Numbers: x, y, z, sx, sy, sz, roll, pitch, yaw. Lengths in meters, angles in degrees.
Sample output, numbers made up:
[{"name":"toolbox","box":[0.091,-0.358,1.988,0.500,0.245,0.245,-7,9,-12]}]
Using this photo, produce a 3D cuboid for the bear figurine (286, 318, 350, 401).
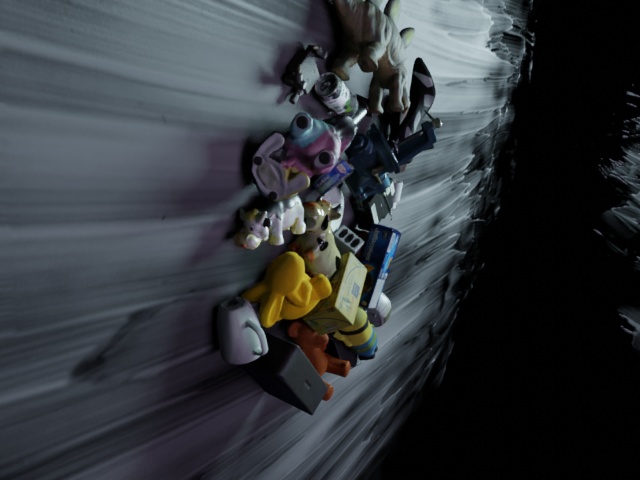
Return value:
[{"name":"bear figurine","box":[-0.006,0.247,1.223,0.120,0.132,0.195,-42,145,-44]}]

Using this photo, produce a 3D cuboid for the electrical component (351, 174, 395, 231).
[{"name":"electrical component","box":[0.136,-0.103,1.342,0.134,0.058,0.114,-54,148,-29]}]

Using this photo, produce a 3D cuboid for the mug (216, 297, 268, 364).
[{"name":"mug","box":[-0.142,0.162,0.969,0.081,0.110,0.107,-27,118,-36]}]

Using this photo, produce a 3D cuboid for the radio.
[{"name":"radio","box":[-0.079,0.269,1.101,0.073,0.131,0.229,-57,148,-25]}]

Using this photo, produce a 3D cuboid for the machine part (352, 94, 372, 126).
[{"name":"machine part","box":[0.066,-0.254,1.158,0.139,0.039,0.084,-53,138,-27]}]

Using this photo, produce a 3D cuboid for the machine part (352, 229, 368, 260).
[{"name":"machine part","box":[0.098,0.058,1.366,0.179,0.056,0.179,-38,137,-46]}]

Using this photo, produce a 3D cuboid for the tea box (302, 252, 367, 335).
[{"name":"tea box","box":[0.035,0.117,1.184,0.068,0.098,0.170,46,41,-24]}]

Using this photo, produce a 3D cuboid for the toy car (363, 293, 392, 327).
[{"name":"toy car","box":[0.142,0.189,1.468,0.109,0.103,0.161,-50,142,-32]}]

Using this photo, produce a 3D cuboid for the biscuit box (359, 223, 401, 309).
[{"name":"biscuit box","box":[0.131,0.063,1.302,0.059,0.063,0.202,13,96,-62]}]

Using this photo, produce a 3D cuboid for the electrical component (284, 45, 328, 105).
[{"name":"electrical component","box":[-0.026,-0.302,0.963,0.102,0.045,0.078,-55,146,-27]}]

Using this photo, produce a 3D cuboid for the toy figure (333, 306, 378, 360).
[{"name":"toy figure","box":[0.093,0.224,1.315,0.180,0.089,0.082,55,19,-35]}]

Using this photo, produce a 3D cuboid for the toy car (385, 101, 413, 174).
[{"name":"toy car","box":[0.197,-0.269,1.359,0.089,0.053,0.201,-27,125,-45]}]

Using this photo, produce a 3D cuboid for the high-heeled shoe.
[{"name":"high-heeled shoe","box":[0.197,-0.303,1.277,0.145,0.086,0.248,-9,92,-14]}]

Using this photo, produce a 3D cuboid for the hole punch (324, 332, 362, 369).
[{"name":"hole punch","box":[0.036,0.276,1.370,0.142,0.092,0.115,-3,78,-56]}]

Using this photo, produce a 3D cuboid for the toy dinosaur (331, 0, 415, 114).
[{"name":"toy dinosaur","box":[0.096,-0.403,1.060,0.470,0.105,0.198,39,62,-54]}]

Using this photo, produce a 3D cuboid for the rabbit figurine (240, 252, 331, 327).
[{"name":"rabbit figurine","box":[-0.072,0.082,1.028,0.162,0.122,0.173,-35,160,-17]}]

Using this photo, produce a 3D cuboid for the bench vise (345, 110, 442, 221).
[{"name":"bench vise","box":[0.161,-0.182,1.174,0.241,0.129,0.223,-30,138,7]}]

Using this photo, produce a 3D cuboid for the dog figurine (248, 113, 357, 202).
[{"name":"dog figurine","box":[-0.023,-0.160,0.987,0.191,0.108,0.219,-36,-177,17]}]

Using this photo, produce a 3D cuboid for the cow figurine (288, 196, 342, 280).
[{"name":"cow figurine","box":[-0.002,-0.003,1.131,0.127,0.086,0.194,-48,141,-26]}]

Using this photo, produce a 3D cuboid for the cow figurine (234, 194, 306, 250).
[{"name":"cow figurine","box":[-0.091,-0.042,0.972,0.167,0.068,0.098,-28,124,-56]}]
